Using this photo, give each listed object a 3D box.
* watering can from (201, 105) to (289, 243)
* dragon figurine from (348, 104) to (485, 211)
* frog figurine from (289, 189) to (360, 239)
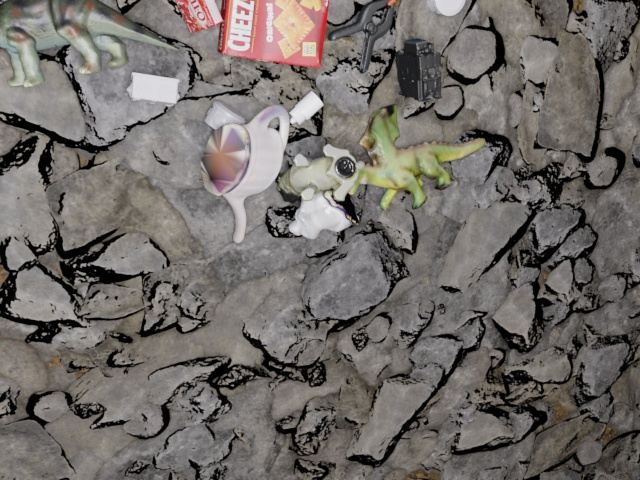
[{"bbox_3d":[-0.167,-0.132,1.117,0.225,0.105,0.343,-10,127,-63],"label":"watering can"},{"bbox_3d":[0.212,-0.220,1.270,0.413,0.123,0.239,-38,111,-13],"label":"dragon figurine"},{"bbox_3d":[0.004,-0.064,1.263,0.136,0.125,0.157,28,136,-37],"label":"frog figurine"}]
